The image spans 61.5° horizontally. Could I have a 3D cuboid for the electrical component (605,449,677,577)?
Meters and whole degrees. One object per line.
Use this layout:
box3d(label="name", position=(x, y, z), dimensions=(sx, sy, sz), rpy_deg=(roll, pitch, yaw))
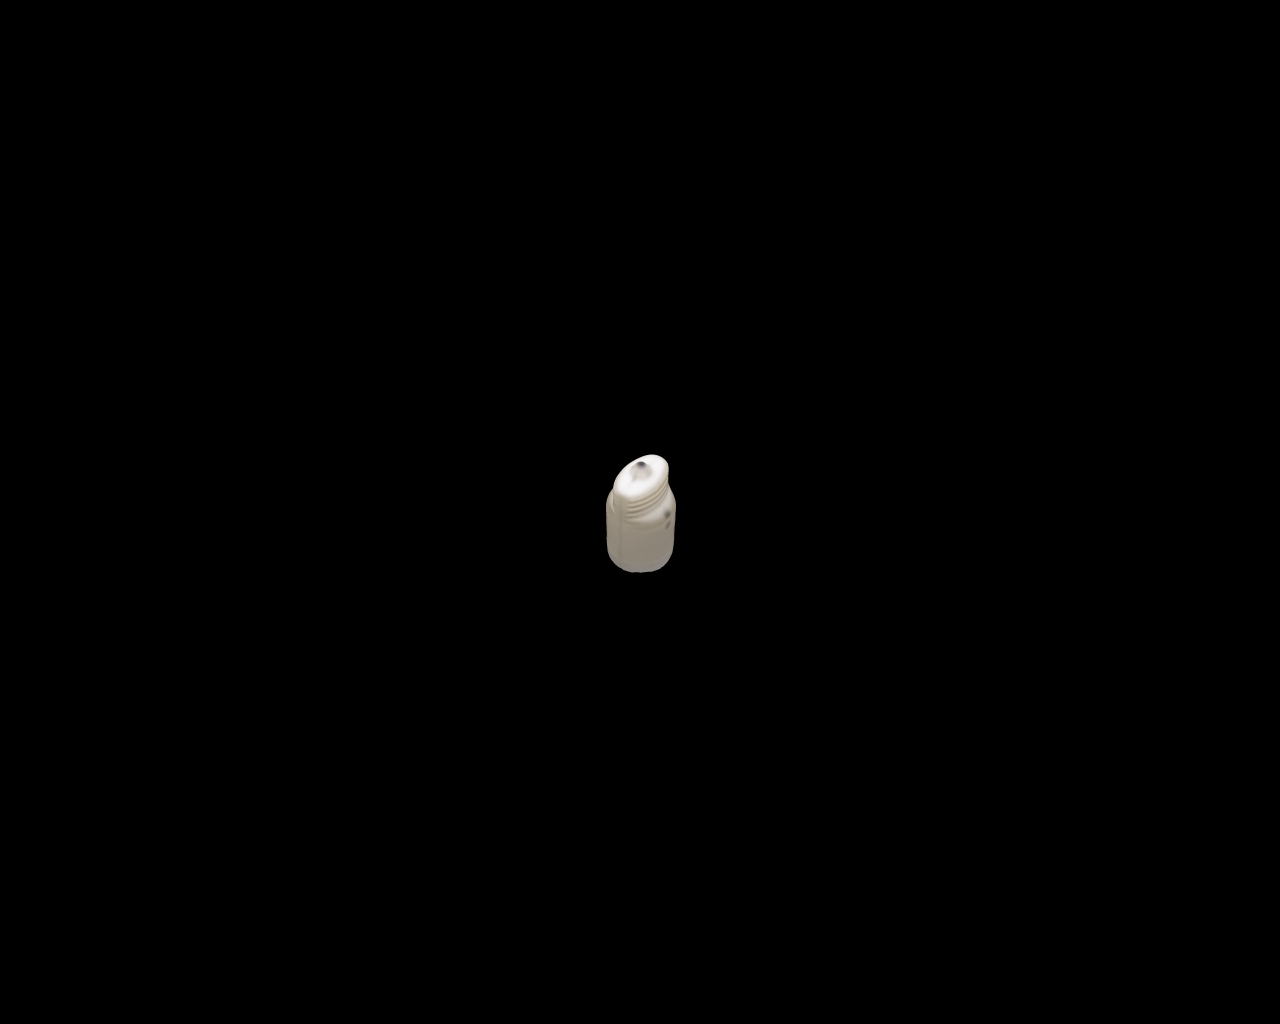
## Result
box3d(label="electrical component", position=(0.001, -0.003, 0.650), dimensions=(0.043, 0.043, 0.080), rpy_deg=(0, -42, 0))
